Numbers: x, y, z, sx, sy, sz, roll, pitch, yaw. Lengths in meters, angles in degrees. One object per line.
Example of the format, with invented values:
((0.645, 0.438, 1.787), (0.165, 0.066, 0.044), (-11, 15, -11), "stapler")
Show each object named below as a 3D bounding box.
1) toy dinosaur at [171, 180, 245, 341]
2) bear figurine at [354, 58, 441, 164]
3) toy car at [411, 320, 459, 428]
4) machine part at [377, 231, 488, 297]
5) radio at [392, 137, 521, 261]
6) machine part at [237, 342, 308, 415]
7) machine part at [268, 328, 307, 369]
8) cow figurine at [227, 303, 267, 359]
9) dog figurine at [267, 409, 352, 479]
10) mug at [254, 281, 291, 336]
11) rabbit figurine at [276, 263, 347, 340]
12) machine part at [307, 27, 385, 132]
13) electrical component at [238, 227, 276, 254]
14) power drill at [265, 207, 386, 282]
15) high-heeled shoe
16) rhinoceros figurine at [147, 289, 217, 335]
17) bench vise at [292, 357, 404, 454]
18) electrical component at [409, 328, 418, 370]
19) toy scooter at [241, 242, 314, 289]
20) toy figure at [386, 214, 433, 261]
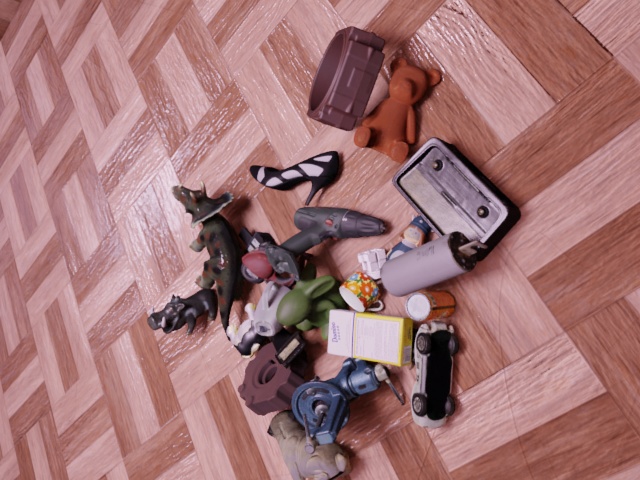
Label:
((-0.246, 0.037, 1.337), (0.405, 0.131, 0.192), (68, 154, 12), "toy dinosaur")
((0.161, -0.266, 1.088), (0.120, 0.132, 0.195), (26, 108, 5), "bear figurine")
((0.216, 0.254, 1.020), (0.056, 0.073, 0.201), (175, 99, -74), "toy car")
((0.194, 0.047, 0.981), (0.243, 0.079, 0.079), (-29, 68, 46), "machine part")
((0.257, -0.080, 1.022), (0.131, 0.073, 0.230), (-50, 61, 24), "radio")
((-0.107, 0.309, 1.227), (0.179, 0.056, 0.179), (-32, 31, 22), "machine part")
((-0.080, 0.228, 1.206), (0.084, 0.039, 0.139), (-53, 32, -5), "machine part")
((-0.147, 0.203, 1.296), (0.167, 0.068, 0.098), (-48, 43, 15), "cow figurine")
((-0.027, 0.437, 1.164), (0.172, 0.121, 0.191), (-42, 60, 24), "dog figurine")
((-0.105, 0.153, 1.194), (0.081, 0.107, 0.109), (7, 129, 16), "mug")
((-0.016, 0.139, 1.151), (0.121, 0.170, 0.159), (28, 103, 36), "rabbit figurine")
((0.048, -0.341, 1.142), (0.202, 0.087, 0.200), (-127, 56, -70), "machine part")
((-0.154, 0.018, 1.346), (0.119, 0.047, 0.074), (42, 110, 33), "electrical component")
((-0.002, -0.003, 1.150), (0.232, 0.085, 0.207), (17, 52, 45), "power drill")
((-0.066, -0.179, 1.282), (0.249, 0.086, 0.145), (30, 99, 32), "high-heeled shoe")
((-0.356, 0.188, 1.403), (0.073, 0.190, 0.112), (37, 135, 33), "rhinoceros figurine")
((0.032, 0.324, 1.049), (0.224, 0.240, 0.128), (-14, 103, 19), "bench vise")
((0.169, 0.214, 1.081), (0.102, 0.045, 0.078), (9, 93, 38), "electrical component")
((-0.088, 0.063, 1.252), (0.184, 0.075, 0.135), (33, 111, 3), "toy scooter")
((0.181, 0.017, 1.086), (0.064, 0.058, 0.154), (25, 102, -3), "toy figure")
